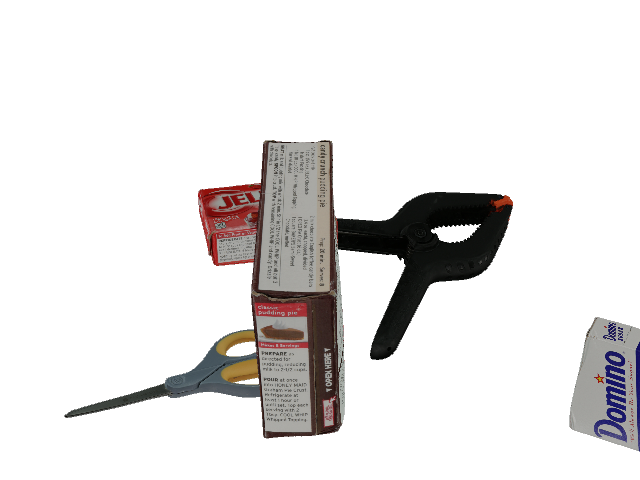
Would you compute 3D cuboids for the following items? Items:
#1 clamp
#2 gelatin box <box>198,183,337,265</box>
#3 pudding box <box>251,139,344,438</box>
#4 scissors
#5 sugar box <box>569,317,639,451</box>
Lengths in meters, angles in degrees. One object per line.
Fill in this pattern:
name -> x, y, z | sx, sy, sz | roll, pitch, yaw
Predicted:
clamp -> 0.084, 0.014, 0.905 | 0.209, 0.036, 0.165 | -16, 51, -20
gelatin box -> -0.038, -0.015, 0.749 | 0.089, 0.030, 0.073 | -6, 27, -10
pudding box -> -0.010, 0.020, 0.495 | 0.039, 0.090, 0.113 | -3, 39, 0
scissors -> -0.118, 0.114, 0.929 | 0.201, 0.016, 0.096 | -5, 29, -7
sugar box -> 0.293, 0.131, 0.847 | 0.176, 0.093, 0.048 | 14, 26, 20
